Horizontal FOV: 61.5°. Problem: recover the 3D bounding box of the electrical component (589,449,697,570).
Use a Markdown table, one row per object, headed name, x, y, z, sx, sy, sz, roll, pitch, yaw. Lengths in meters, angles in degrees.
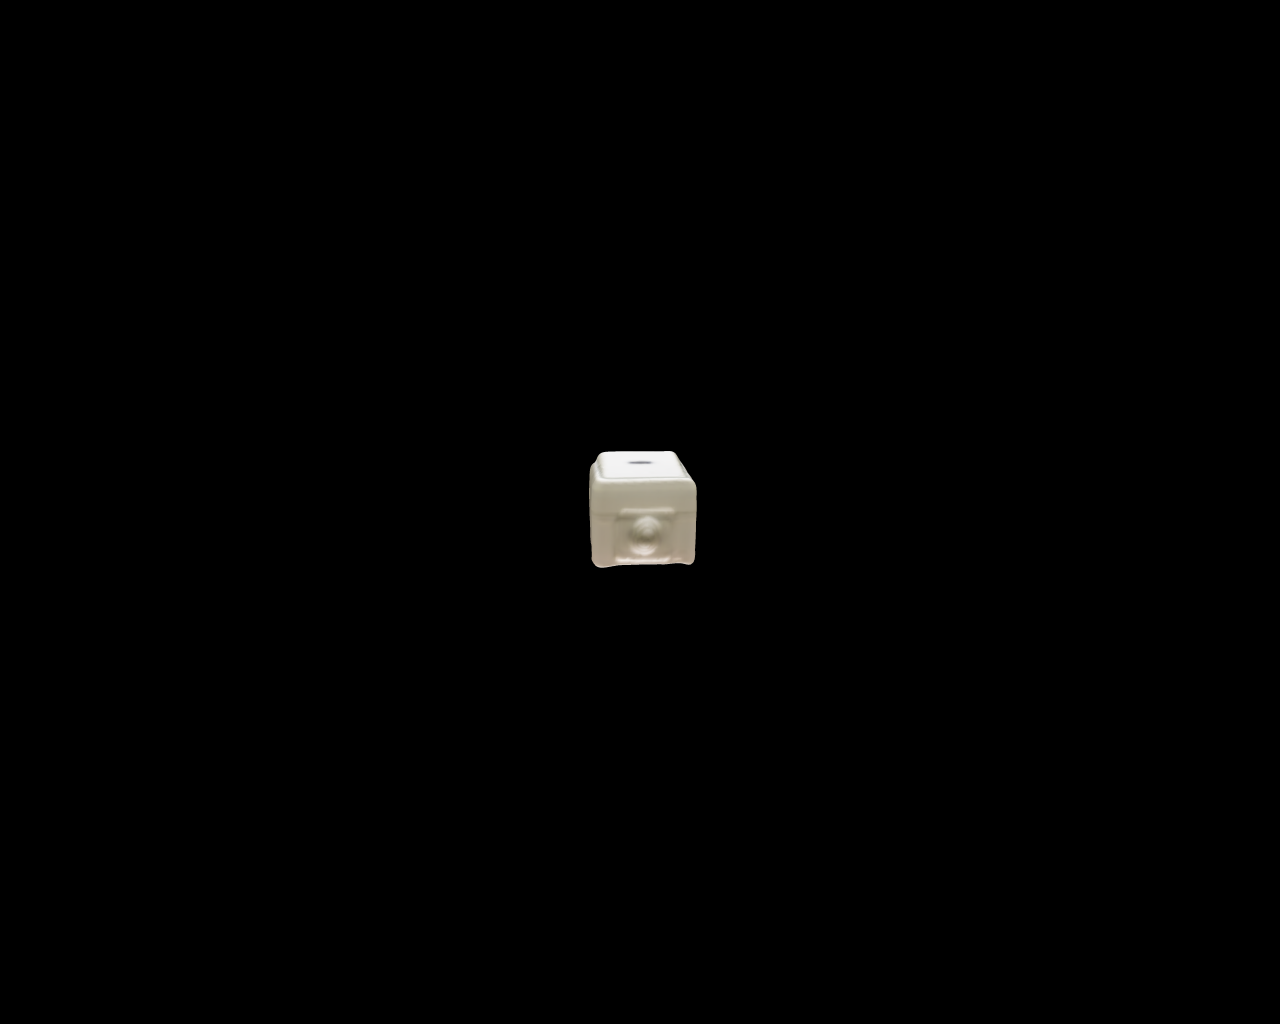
| name | x | y | z | sx | sy | sz | roll | pitch | yaw |
| --- | --- | --- | --- | --- | --- | --- | --- | --- | --- |
| electrical component | 0.001 | -0.003 | 0.650 | 0.062 | 0.061 | 0.096 | -1 | 11 | -4 |
